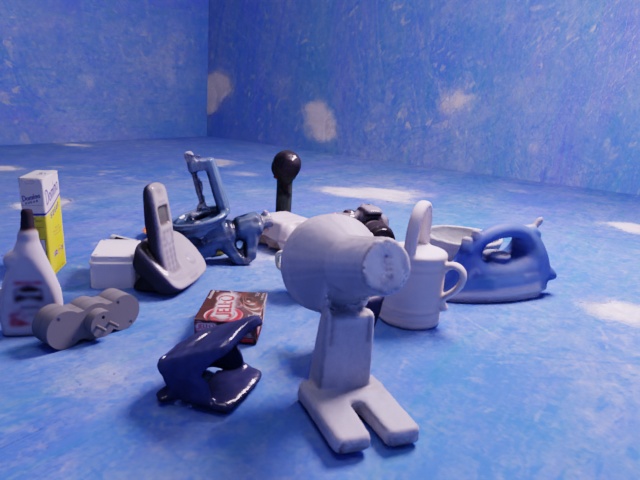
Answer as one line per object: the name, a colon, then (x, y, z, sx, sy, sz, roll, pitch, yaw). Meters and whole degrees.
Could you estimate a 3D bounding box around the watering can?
watering can: (0.142, 0.033, 0.904, 0.172, 0.194, 0.101, 5, 15, 4)

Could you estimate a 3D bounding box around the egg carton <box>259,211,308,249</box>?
egg carton: (-0.082, -0.019, 1.283, 0.107, 0.069, 0.149, -9, 20, -41)

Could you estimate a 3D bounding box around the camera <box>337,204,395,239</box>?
camera: (0.101, -0.023, 1.284, 0.143, 0.101, 0.136, -1, 16, -17)

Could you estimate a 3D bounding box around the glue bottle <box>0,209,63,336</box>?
glue bottle: (-0.389, 0.042, 0.767, 0.078, 0.173, 0.037, -2, 16, -22)

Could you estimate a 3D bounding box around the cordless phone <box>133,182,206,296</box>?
cordless phone: (-0.256, -0.011, 0.979, 0.094, 0.185, 0.148, 6, 15, 8)

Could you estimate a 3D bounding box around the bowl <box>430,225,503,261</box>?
bowl: (0.299, 0.022, 1.219, 0.167, 0.075, 0.167, 4, 15, -1)

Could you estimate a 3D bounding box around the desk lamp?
desk lamp: (0.035, 0.086, 0.639, 0.118, 0.213, 0.202, -2, 16, -22)

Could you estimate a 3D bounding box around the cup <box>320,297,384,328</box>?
cup: (0.027, 0.107, 0.788, 0.117, 0.095, 0.092, 12, 17, 27)

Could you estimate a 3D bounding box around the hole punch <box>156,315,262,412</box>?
hole punch: (-0.127, 0.132, 0.659, 0.101, 0.091, 0.109, 8, 16, 16)

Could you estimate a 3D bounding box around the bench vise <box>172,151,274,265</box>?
bench vise: (-0.202, -0.064, 1.127, 0.208, 0.220, 0.121, -7, 18, -35)

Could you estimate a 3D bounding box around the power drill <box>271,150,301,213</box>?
power drill: (-0.083, -0.116, 1.377, 0.076, 0.208, 0.229, 1, 15, -10)

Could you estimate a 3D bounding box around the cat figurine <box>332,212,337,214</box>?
cat figurine: (0.010, 0.004, 1.126, 0.067, 0.118, 0.128, 8, 16, 16)

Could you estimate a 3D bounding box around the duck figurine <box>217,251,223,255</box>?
duck figurine: (-0.237, -0.018, 1.204, 0.104, 0.086, 0.078, 13, 17, 30)

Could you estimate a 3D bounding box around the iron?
iron: (0.322, 0.032, 1.059, 0.259, 0.141, 0.118, -5, 17, -30)
